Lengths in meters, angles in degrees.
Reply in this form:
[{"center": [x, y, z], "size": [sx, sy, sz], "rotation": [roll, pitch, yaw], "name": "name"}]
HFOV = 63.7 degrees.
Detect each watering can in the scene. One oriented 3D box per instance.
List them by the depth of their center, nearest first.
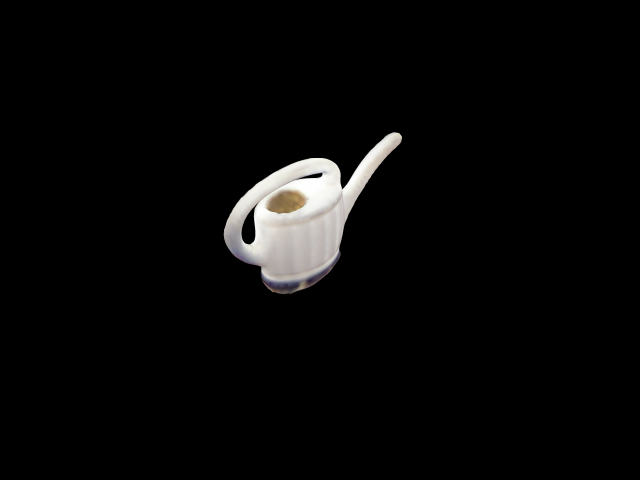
[{"center": [0.003, -0.043, 0.850], "size": [0.351, 0.219, 0.105], "rotation": [-26, 46, -28], "name": "watering can"}]
